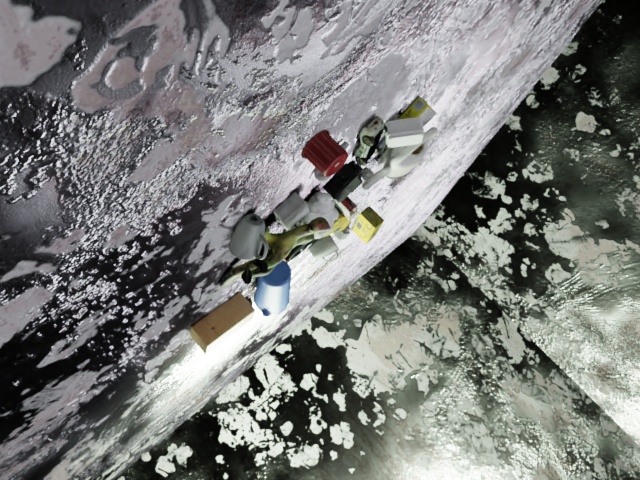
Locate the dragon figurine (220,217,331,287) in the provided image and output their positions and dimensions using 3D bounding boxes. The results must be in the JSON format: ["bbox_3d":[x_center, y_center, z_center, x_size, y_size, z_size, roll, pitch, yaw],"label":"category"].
[{"bbox_3d":[-0.115,0.032,1.493,0.244,0.123,0.404,-15,168,-41],"label":"dragon figurine"}]

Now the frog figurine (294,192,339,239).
[{"bbox_3d":[0.005,-0.080,1.590,0.138,0.124,0.157,-5,156,-39],"label":"frog figurine"}]

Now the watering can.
[{"bbox_3d":[0.263,-0.266,1.771,0.349,0.104,0.222,-39,175,-9],"label":"watering can"}]
